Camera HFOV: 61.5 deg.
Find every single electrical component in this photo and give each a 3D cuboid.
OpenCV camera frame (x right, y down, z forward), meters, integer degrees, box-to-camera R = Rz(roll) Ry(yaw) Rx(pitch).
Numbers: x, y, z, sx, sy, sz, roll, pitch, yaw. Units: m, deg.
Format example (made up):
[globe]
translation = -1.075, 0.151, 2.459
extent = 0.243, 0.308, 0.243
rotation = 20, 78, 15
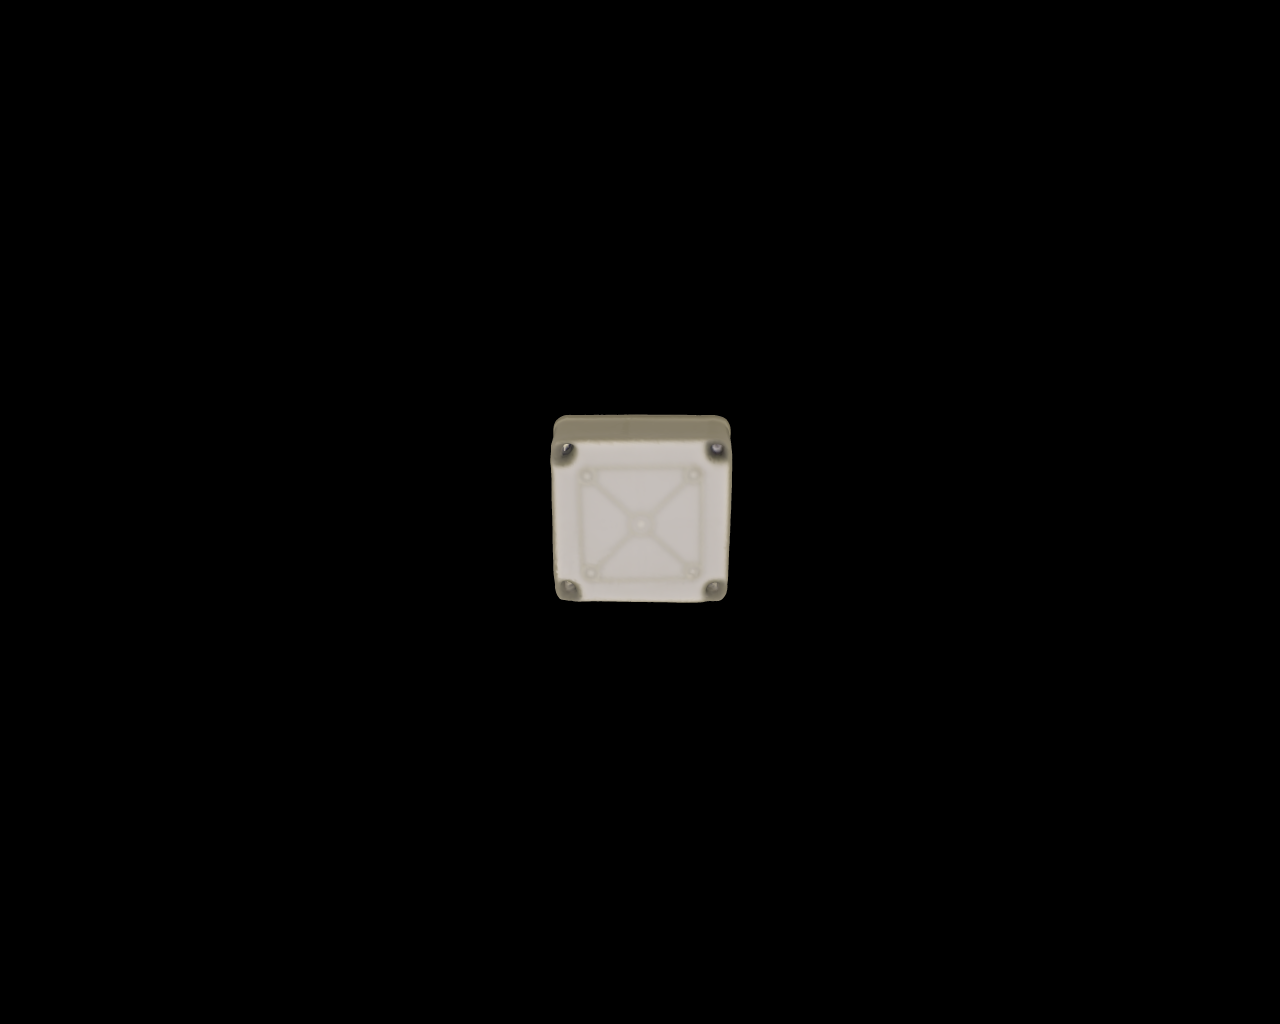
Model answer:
[electrical component]
translation = 0.001, -0.003, 0.650
extent = 0.109, 0.108, 0.056
rotation = 0, 21, 0
